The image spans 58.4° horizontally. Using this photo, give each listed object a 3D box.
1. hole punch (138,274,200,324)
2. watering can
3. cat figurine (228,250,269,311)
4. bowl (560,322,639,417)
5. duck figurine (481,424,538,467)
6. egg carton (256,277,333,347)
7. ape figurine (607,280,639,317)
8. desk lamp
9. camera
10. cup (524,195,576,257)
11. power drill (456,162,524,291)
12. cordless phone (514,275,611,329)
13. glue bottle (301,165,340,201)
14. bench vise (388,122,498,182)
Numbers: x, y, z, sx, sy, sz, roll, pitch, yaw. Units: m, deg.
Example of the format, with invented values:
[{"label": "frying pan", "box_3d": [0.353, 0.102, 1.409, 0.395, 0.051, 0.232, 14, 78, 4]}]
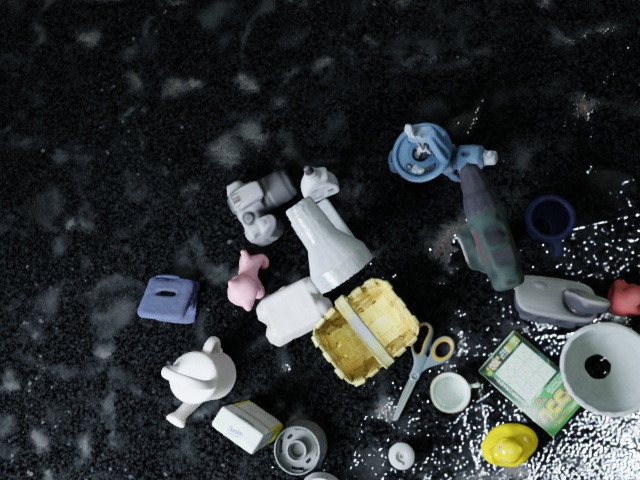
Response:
[{"label": "hole punch", "box_3d": [-0.319, 0.123, 1.207, 0.108, 0.091, 0.101, 3, 80, 10]}, {"label": "watering can", "box_3d": [-0.240, 0.275, 1.114, 0.100, 0.194, 0.173, -2, 79, 10]}, {"label": "cat figurine", "box_3d": [-0.154, 0.082, 1.173, 0.067, 0.118, 0.128, 2, 80, 10]}, {"label": "bowl", "box_3d": [0.522, 0.237, 1.054, 0.167, 0.075, 0.167, -2, 80, 9]}, {"label": "duck figurine", "box_3d": [0.351, 0.382, 1.051, 0.104, 0.086, 0.077, -22, 77, 5]}, {"label": "egg carton", "box_3d": [-0.051, 0.143, 1.170, 0.150, 0.069, 0.107, -29, 76, 3]}, {"label": "ape figurine", "box_3d": [0.575, 0.106, 1.060, 0.076, 0.092, 0.078, -30, 76, 3]}, {"label": "desk lamp", "box_3d": [0.010, 0.004, 1.111, 0.118, 0.214, 0.203, -35, 76, 2]}, {"label": "camera", "box_3d": [-0.114, -0.080, 1.205, 0.137, 0.101, 0.143, -29, 76, 3]}, {"label": "cup", "box_3d": [0.439, -0.020, 1.104, 0.091, 0.095, 0.118, -13, 78, 7]}, {"label": "power drill", "box_3d": [0.306, -0.013, 1.067, 0.075, 0.208, 0.229, -21, 77, 6]}, {"label": "cordless phone", "box_3d": [0.435, 0.106, 1.036, 0.147, 0.185, 0.094, 6, 81, 11]}, {"label": "glue bottle", "box_3d": [-0.009, -0.121, 1.157, 0.078, 0.173, 0.037, -21, 77, 6]}, {"label": "bench vise", "box_3d": [0.232, -0.184, 1.104, 0.207, 0.220, 0.121, -13, 78, 7]}]
